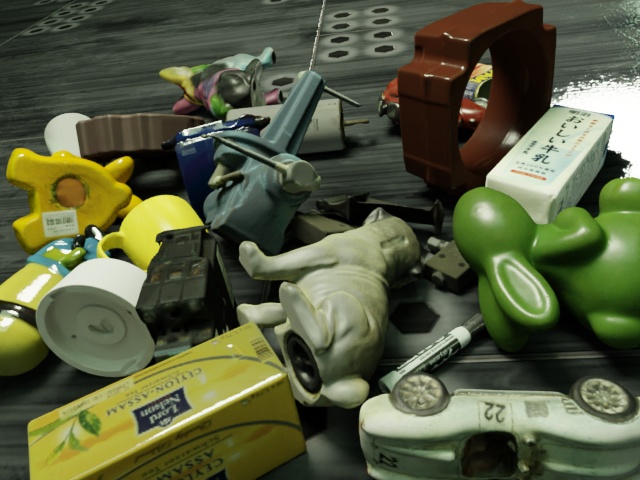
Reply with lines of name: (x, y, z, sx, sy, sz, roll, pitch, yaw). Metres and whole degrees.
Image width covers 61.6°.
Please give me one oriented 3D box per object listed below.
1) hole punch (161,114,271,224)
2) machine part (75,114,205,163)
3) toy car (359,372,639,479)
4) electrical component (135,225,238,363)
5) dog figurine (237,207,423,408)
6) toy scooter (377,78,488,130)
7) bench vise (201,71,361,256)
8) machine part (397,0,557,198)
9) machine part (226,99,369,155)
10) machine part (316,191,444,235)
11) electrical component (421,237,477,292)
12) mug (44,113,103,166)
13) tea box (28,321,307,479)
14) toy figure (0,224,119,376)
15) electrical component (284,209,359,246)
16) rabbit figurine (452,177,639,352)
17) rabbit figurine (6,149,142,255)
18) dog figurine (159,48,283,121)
hole punch: (-0.120, -0.086, 0.688, 0.142, 0.115, 0.092, -13, 45, -4)
machine part: (-0.256, -0.146, 0.780, 0.179, 0.056, 0.179, -4, 6, 0)
toy car: (0.127, 0.135, 0.365, 0.202, 0.073, 0.056, -1, 34, 11)
electrical component: (-0.111, 0.068, 0.473, 0.058, 0.114, 0.134, -11, 35, 1)
dog figurine: (0.043, 0.052, 0.475, 0.190, 0.121, 0.172, -16, 55, -28)
toy scooter: (0.153, -0.187, 0.786, 0.184, 0.075, 0.135, 25, 43, 33)
bench vise: (-0.048, -0.095, 0.576, 0.129, 0.223, 0.240, 29, 70, -11)
machine part: (0.189, -0.168, 0.648, 0.201, 0.200, 0.087, -33, 40, -27)
machine part: (-0.049, -0.163, 0.799, 0.243, 0.079, 0.079, -3, 37, 7)
machine part: (0.072, -0.034, 0.609, 0.139, 0.039, 0.084, 10, 4, 24)
electrical component: (0.139, 0.025, 0.550, 0.063, 0.021, 0.094, -34, 41, -29)
mug: (-0.370, -0.140, 0.846, 0.109, 0.080, 0.107, -16, 48, -18)
tea box: (-0.103, 0.142, 0.387, 0.170, 0.098, 0.068, -25, 38, -17)
toy figure: (-0.279, 0.057, 0.554, 0.089, 0.082, 0.180, 6, 36, 28)
electrical component: (0.000, -0.001, 0.604, 0.102, 0.045, 0.078, 28, 22, 36)
rabbit figurine: (0.193, 0.021, 0.472, 0.170, 0.121, 0.159, 20, 66, 13)
rabbit figurine: (-0.314, -0.061, 0.689, 0.162, 0.121, 0.173, -20, 10, -29)
dog figurine: (-0.183, -0.251, 0.927, 0.219, 0.108, 0.191, 0, 40, 20)
